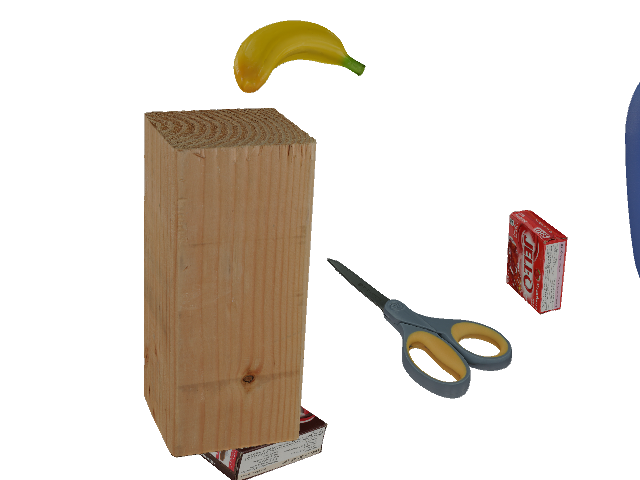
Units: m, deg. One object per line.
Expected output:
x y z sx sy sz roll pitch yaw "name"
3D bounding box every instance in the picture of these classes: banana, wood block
-0.029 -0.174 0.985 0.070 0.037 0.197 38 31 20 "banana"
-0.063 0.025 0.696 0.090 0.206 0.090 -4 22 -20 "wood block"

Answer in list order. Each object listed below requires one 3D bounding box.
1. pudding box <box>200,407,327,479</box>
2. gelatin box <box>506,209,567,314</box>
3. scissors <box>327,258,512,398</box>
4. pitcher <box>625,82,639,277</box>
-0.064 0.181 1.015 0.113 0.039 0.090 -12 29 -43 "pudding box"
0.228 0.022 1.135 0.030 0.089 0.073 -11 29 -17 "gelatin box"
0.083 0.060 0.872 0.096 0.016 0.202 -8 32 -17 "scissors"
0.251 -0.009 0.604 0.149 0.243 0.144 0 22 17 "pitcher"
